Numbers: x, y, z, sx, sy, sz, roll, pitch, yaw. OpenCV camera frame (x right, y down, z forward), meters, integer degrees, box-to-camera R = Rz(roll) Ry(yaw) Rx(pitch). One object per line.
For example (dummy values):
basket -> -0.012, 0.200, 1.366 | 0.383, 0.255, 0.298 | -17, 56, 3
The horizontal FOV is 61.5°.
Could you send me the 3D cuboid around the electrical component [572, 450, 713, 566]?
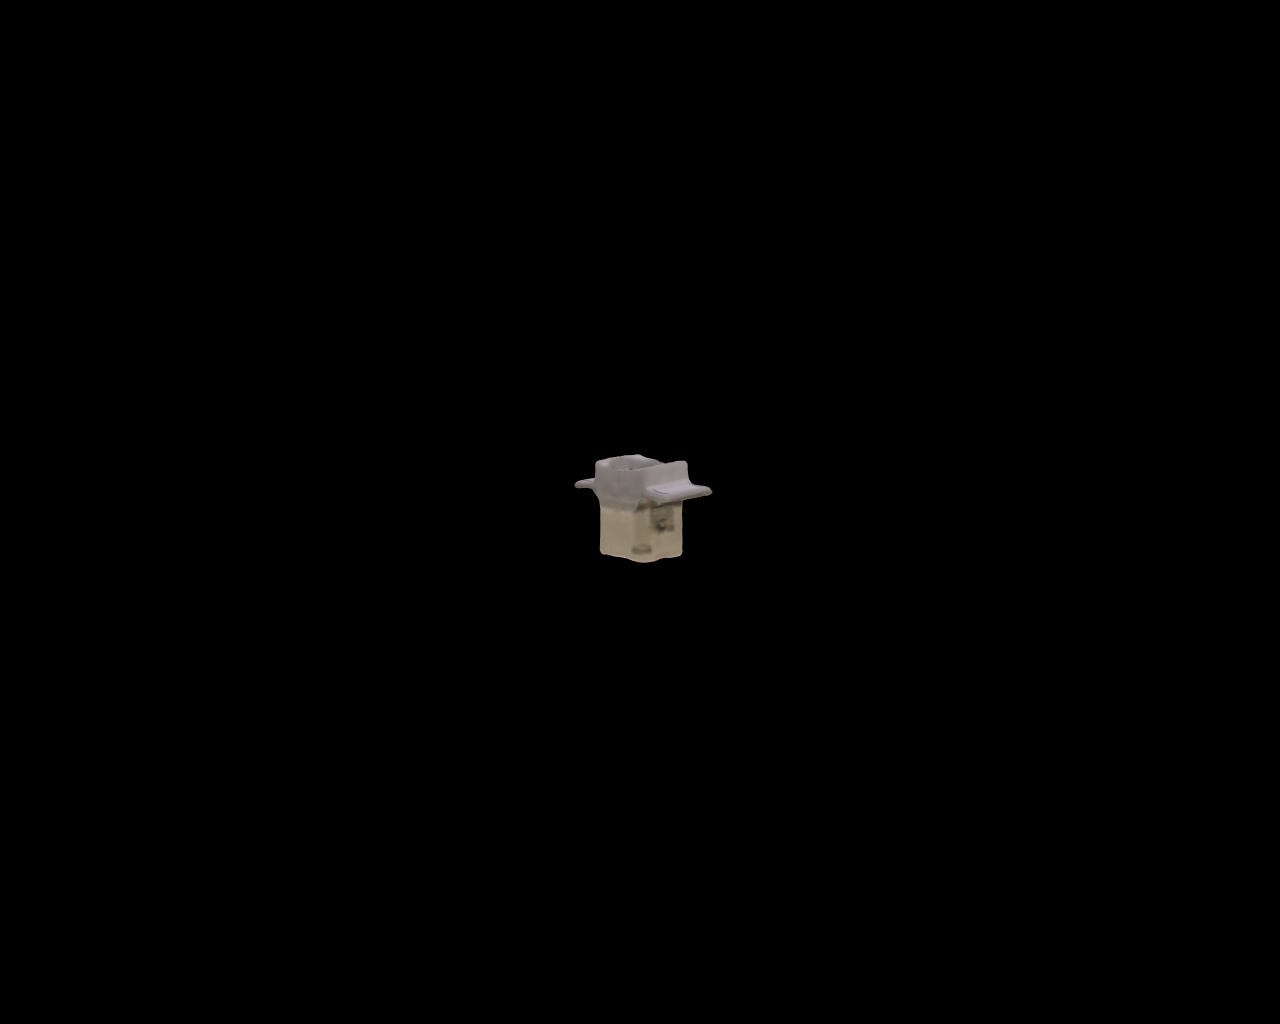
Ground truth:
electrical component -> 0.001, -0.003, 0.650 | 0.042, 0.063, 0.081 | -10, 15, -42
